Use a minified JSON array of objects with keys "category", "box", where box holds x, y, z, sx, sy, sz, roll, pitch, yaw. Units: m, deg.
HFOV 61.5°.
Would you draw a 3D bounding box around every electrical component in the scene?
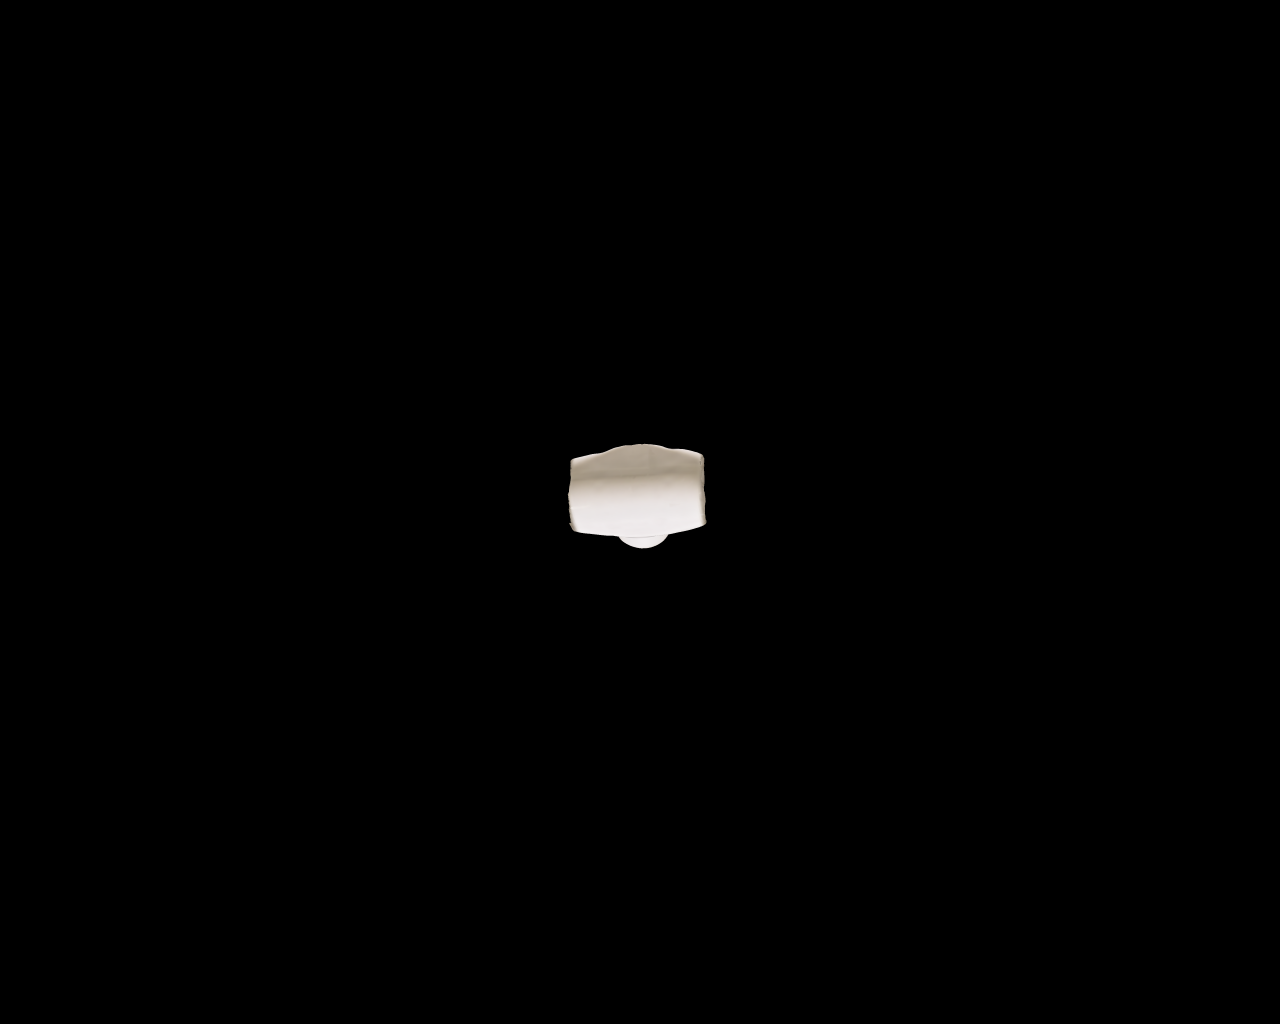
[{"category":"electrical component","box":[0.001,-0.003,0.650,0.077,0.044,0.079,-3,-32,5]}]
